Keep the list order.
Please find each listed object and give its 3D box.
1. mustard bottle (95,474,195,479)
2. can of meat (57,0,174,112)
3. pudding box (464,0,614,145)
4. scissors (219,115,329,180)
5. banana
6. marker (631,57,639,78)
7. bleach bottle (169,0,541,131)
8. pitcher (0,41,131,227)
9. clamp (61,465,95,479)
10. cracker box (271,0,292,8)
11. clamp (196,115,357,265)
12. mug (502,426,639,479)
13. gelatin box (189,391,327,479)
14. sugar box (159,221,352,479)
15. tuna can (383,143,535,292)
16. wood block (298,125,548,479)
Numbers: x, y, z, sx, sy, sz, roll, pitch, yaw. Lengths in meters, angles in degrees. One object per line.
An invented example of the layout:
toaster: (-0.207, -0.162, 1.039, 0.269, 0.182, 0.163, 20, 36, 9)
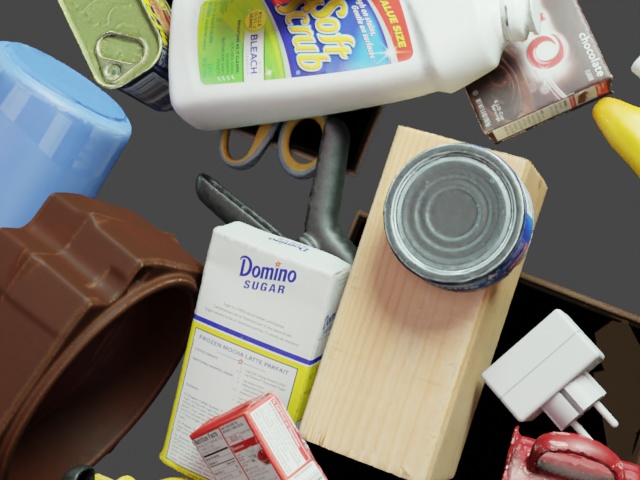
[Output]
mustard bottle: (-0.086, 0.219, 0.731, 0.192, 0.058, 0.096, 30, 105, 20)
can of meat: (-0.138, -0.150, 0.791, 0.057, 0.083, 0.102, -31, 74, 11)
pudding box: (0.135, -0.133, 0.722, 0.090, 0.039, 0.113, -24, 75, 14)
scissors: (-0.001, -0.131, 0.779, 0.096, 0.016, 0.202, 34, 94, 19)
banana: (0.227, -0.004, 0.674, 0.070, 0.037, 0.198, -13, 78, 14)
marker: (0.250, -0.076, 0.687, 0.020, 0.020, 0.121, -43, 72, 8)
bleach bottle: (0.021, -0.138, 0.720, 0.251, 0.068, 0.102, -6, 73, 23)
pitcher: (-0.229, -0.006, 0.737, 0.145, 0.149, 0.243, 34, 100, -8)
clamp: (-0.169, 0.261, 0.731, 0.210, 0.036, 0.164, -40, 80, 28)
cracker box: (0.051, -0.254, 0.708, 0.214, 0.072, 0.164, -20, 38, 11)
clamp: (-0.005, 0.001, 0.744, 0.120, 0.039, 0.171, -32, 81, 22)
mug: (0.149, 0.158, 0.640, 0.081, 0.093, 0.117, 12, 129, 14)
gelatin box: (-0.034, 0.145, 0.672, 0.073, 0.030, 0.089, -33, 87, 50)
sugar box: (-0.044, 0.085, 0.722, 0.093, 0.048, 0.176, 21, 104, 19)
tuna can: (0.081, -0.013, 0.629, 0.086, 0.033, 0.086, -3, 80, 19)
wood block: (0.069, 0.043, 0.691, 0.091, 0.090, 0.206, 18, 88, 21)
